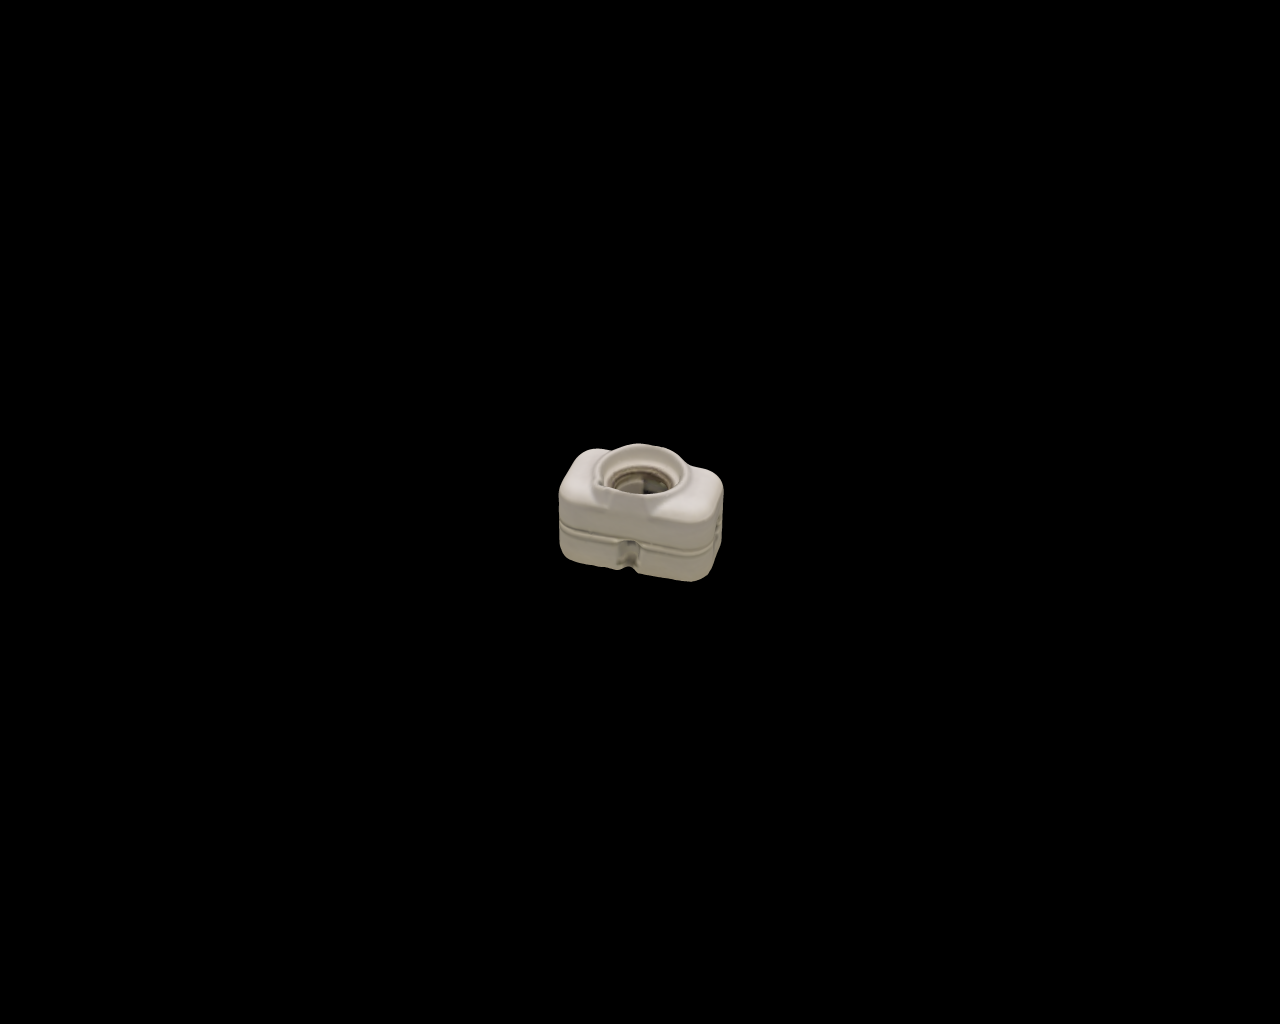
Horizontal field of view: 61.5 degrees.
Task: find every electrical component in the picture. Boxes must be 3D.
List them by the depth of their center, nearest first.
[{"bbox_3d":[0.001,-0.003,0.650,0.095,0.059,0.054,11,40,13],"label":"electrical component"}]
